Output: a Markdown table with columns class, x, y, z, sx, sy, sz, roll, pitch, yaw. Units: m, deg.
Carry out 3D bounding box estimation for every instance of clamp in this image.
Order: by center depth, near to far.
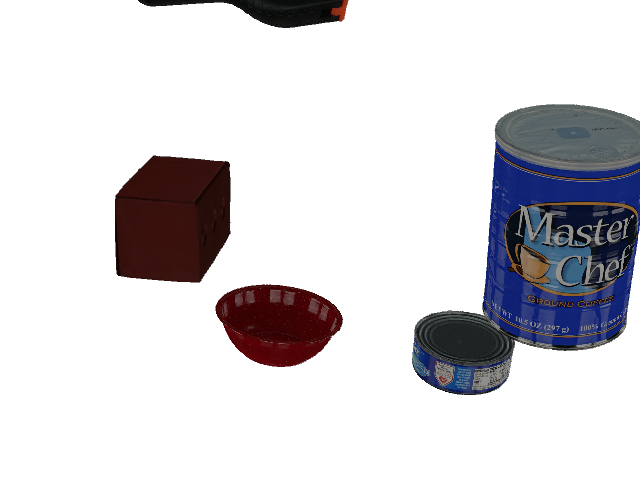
| class | x | y | z | sx | sy | sz | roll | pitch | yaw |
| --- | --- | --- | --- | --- | --- | --- | --- | --- | --- |
| clamp | -0.059 | -0.226 | 0.875 | 0.171 | 0.120 | 0.039 | 12 | -25 | -5 |

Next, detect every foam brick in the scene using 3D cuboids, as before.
| class | x | y | z | sx | sy | sz | roll | pitch | yaw |
| --- | --- | --- | --- | --- | --- | --- | --- | --- | --- |
| foam brick | -0.089 | -0.015 | 0.653 | 0.051 | 0.053 | 0.078 | 6 | 25 | 8 |

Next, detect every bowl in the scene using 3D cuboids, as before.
| class | x | y | z | sx | sy | sz | roll | pitch | yaw |
| --- | --- | --- | --- | --- | --- | --- | --- | --- | --- |
| bowl | -0.054 | 0.114 | 1.355 | 0.162 | 0.055 | 0.162 | 6 | 23 | -3 |

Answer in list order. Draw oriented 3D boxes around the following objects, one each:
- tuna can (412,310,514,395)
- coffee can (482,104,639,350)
| class | x | y | z | sx | sy | sz | roll | pitch | yaw |
| --- | --- | --- | --- | --- | --- | --- | --- | --- | --- |
| tuna can | 0.122 | 0.096 | 0.917 | 0.086 | 0.034 | 0.086 | 3 | 26 | -2 |
| coffee can | 0.167 | -0.011 | 0.734 | 0.103 | 0.140 | 0.103 | 0 | 27 | 0 |
